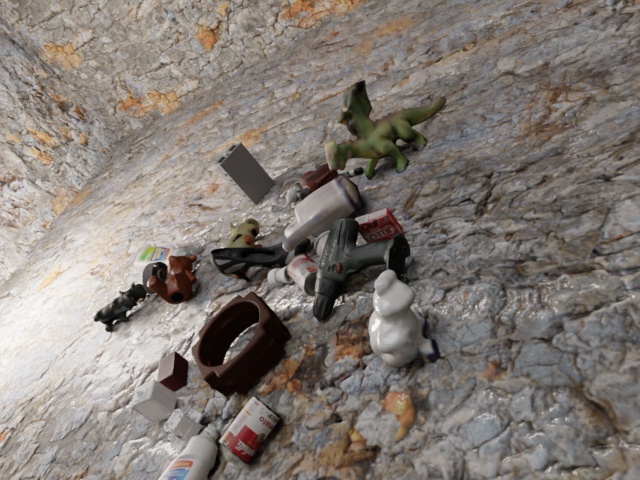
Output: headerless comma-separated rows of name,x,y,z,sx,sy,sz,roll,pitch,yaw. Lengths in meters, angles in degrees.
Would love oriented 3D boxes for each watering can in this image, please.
watering can,0.004,-0.065,1.284,0.223,0.103,0.351,-35,10,8

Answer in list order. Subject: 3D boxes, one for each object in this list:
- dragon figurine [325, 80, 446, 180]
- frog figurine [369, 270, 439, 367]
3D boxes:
dragon figurine,0.161,-0.316,1.368,0.415,0.239,0.122,-52,28,-16
frog figurine,0.123,0.137,0.897,0.121,0.157,0.141,-22,35,30
